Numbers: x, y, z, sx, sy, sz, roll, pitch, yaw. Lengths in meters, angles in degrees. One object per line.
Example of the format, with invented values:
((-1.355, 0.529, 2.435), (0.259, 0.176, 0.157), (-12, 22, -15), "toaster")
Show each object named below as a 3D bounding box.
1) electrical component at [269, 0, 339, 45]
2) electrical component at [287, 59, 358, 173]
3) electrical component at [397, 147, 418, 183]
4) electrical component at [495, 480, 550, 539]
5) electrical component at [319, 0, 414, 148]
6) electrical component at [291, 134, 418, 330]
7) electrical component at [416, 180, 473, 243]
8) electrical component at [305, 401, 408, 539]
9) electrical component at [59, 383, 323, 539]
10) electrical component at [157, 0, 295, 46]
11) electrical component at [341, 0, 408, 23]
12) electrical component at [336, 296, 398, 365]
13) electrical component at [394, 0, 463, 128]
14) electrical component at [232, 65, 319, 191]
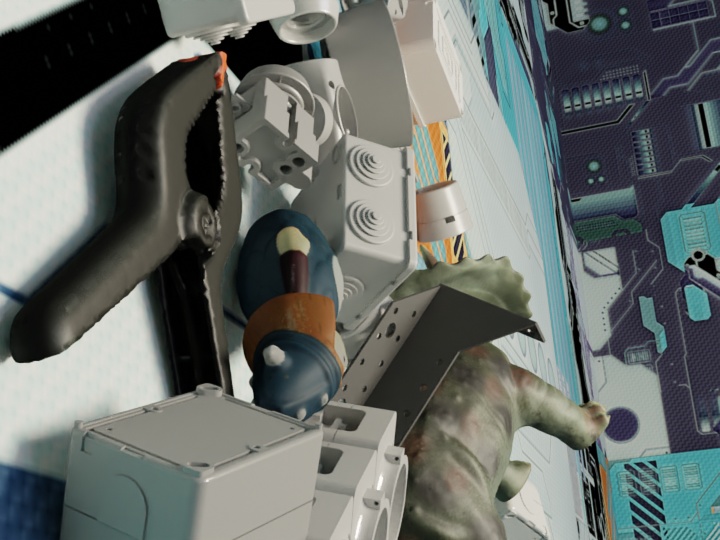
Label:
((-0.041, -0.187, 0.730), (0.066, 0.048, 0.055), (36, 38, -67), "electrical component")
((-0.034, -0.097, 0.699), (0.079, 0.044, 0.077), (-17, 96, -74), "electrical component")
((0.015, -0.088, 0.865), (0.081, 0.042, 0.063), (63, 25, -44), "electrical component")
((0.097, 0.205, 0.886), (0.062, 0.096, 0.061), (41, 26, -35), "electrical component")
((-0.003, -0.137, 0.783), (0.108, 0.060, 0.108), (167, -90, -87), "electrical component")
((-0.007, -0.024, 0.663), (0.048, 0.099, 0.099), (15, 55, -22), "electrical component")
((0.076, -0.057, 1.037), (0.055, 0.055, 0.047), (-48, 123, -70), "electrical component")
((-0.021, 0.133, 0.526), (0.150, 0.062, 0.089), (-49, 145, -70), "electrical component")
((-0.060, 0.086, 0.416), (0.096, 0.062, 0.061), (-10, 112, -60), "electrical component")
((-0.080, -0.174, 0.581), (0.099, 0.048, 0.099), (-52, 130, -69), "electrical component")
((0.010, -0.256, 0.946), (0.077, 0.043, 0.079), (-39, 118, -72), "electrical component")
((-0.001, 0.034, 0.716), (0.047, 0.055, 0.055), (52, 32, -52), "electrical component")
((0.060, -0.204, 1.062), (0.113, 0.057, 0.078), (59, 27, -50), "electrical component")
((-0.051, -0.086, 0.624), (0.066, 0.048, 0.055), (38, 38, -35), "electrical component")
